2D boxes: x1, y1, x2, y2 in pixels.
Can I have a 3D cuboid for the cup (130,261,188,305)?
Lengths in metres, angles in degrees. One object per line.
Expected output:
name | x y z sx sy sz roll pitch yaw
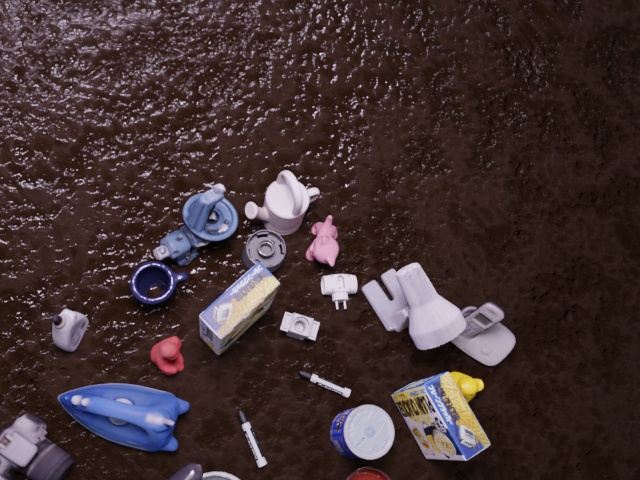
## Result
cup | -0.340 0.098 1.225 0.118 0.095 0.091 -13 74 -16

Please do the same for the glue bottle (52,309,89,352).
glue bottle | -0.499 0.169 1.124 0.037 0.173 0.078 22 68 -3

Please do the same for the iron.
iron | -0.391 0.331 1.105 0.258 0.141 0.119 15 68 -6

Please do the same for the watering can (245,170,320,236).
watering can | -0.081 -0.084 1.292 0.101 0.194 0.173 44 68 6

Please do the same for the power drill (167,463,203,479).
power drill | -0.301 0.492 1.030 0.075 0.208 0.230 43 68 6

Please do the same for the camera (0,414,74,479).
camera | -0.545 0.417 1.064 0.137 0.100 0.143 34 67 2

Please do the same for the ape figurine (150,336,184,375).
ape figurine | -0.313 0.235 1.183 0.076 0.092 0.078 24 68 -2

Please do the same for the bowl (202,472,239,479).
bowl | -0.209 0.537 1.106 0.167 0.074 0.167 4 70 -10

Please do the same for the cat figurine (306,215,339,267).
cat figurine | 0.012 0.005 1.320 0.067 0.117 0.128 13 68 -7

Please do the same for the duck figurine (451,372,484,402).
duck figurine | 0.316 0.332 1.283 0.105 0.086 0.077 -5 71 -13

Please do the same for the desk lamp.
desk lamp | 0.203 0.144 1.258 0.118 0.213 0.203 -30 79 -20

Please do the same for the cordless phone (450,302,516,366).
cordless phone | 0.382 0.205 1.289 0.147 0.185 0.094 32 67 1

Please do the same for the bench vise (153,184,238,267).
bench vise | -0.253 -0.028 1.221 0.121 0.219 0.208 32 67 1
